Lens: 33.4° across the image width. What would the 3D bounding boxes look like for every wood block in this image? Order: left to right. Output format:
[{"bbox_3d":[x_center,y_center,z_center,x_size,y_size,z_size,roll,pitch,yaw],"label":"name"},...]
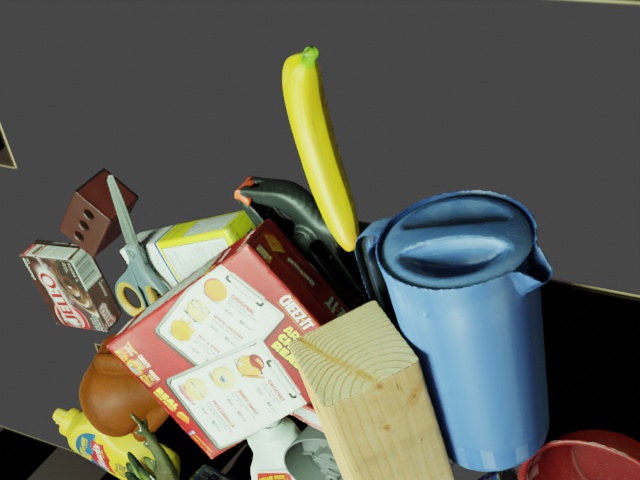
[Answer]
[{"bbox_3d":[0.053,0.170,0.964,0.091,0.090,0.206,55,169,50],"label":"wood block"}]

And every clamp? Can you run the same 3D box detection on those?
[{"bbox_3d":[-0.007,0.001,1.031,0.171,0.039,0.120,30,132,17],"label":"clamp"}]

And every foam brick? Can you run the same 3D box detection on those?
[{"bbox_3d":[-0.242,-0.029,1.166,0.053,0.051,0.078,39,138,3],"label":"foam brick"}]

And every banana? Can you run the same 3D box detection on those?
[{"bbox_3d":[-0.002,-0.084,0.937,0.037,0.069,0.198,-16,120,-1],"label":"banana"}]

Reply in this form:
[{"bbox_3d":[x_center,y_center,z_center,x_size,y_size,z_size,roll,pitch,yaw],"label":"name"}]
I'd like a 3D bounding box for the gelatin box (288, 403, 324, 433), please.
[{"bbox_3d":[-0.005,0.159,1.135,0.089,0.073,0.030,23,136,18],"label":"gelatin box"}]

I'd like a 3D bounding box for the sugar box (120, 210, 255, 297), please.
[{"bbox_3d":[-0.125,0.026,1.133,0.177,0.048,0.093,-7,120,44],"label":"sugar box"}]

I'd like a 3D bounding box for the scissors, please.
[{"bbox_3d":[-0.208,0.018,1.144,0.096,0.016,0.201,-2,123,40],"label":"scissors"}]

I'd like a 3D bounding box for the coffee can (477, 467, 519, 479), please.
[{"bbox_3d":[0.153,0.306,1.079,0.140,0.102,0.103,-35,102,17],"label":"coffee can"}]

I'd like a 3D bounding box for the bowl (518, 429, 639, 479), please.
[{"bbox_3d":[0.272,0.232,1.006,0.162,0.055,0.162,20,134,22],"label":"bowl"}]

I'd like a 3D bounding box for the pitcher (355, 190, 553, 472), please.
[{"bbox_3d":[0.127,0.084,0.943,0.145,0.149,0.243,-16,125,-1],"label":"pitcher"}]

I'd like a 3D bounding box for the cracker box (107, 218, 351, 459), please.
[{"bbox_3d":[-0.079,0.101,1.052,0.214,0.072,0.164,-35,102,30],"label":"cracker box"}]

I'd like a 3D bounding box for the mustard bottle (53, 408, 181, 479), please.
[{"bbox_3d":[-0.282,0.280,1.449,0.192,0.058,0.096,26,142,16],"label":"mustard bottle"}]

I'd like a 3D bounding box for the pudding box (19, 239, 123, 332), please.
[{"bbox_3d":[-0.299,0.055,1.287,0.090,0.039,0.113,4,126,34],"label":"pudding box"}]

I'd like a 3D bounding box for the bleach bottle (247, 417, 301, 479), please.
[{"bbox_3d":[-0.043,0.299,1.290,0.103,0.068,0.251,6,125,32],"label":"bleach bottle"}]

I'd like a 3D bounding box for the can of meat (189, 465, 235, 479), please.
[{"bbox_3d":[-0.129,0.352,1.400,0.084,0.057,0.102,23,135,21],"label":"can of meat"}]
